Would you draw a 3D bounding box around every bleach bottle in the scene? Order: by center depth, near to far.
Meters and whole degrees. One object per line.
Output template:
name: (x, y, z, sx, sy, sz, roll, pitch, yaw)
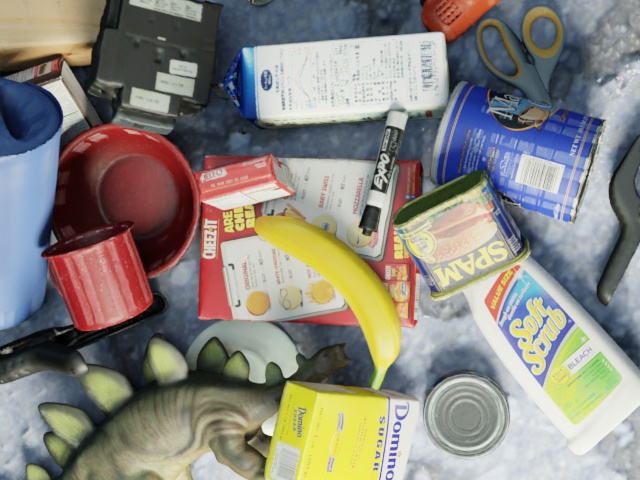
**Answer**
bleach bottle: (0.197, 0.080, 1.031, 0.102, 0.068, 0.251, -44, 80, 6)

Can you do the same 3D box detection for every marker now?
marker: (0.059, -0.062, 1.007, 0.020, 0.020, 0.121, 14, 85, 9)

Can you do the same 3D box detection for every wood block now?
wood block: (-0.307, -0.220, 1.051, 0.205, 0.091, 0.090, -9, 86, -28)

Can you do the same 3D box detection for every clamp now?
clamp: (0.312, -0.017, 1.029, 0.120, 0.039, 0.171, -13, 81, 2)
clamp: (-0.271, 0.112, 1.062, 0.210, 0.164, 0.036, -17, 101, 19)

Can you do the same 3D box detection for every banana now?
banana: (0.018, 0.043, 0.996, 0.069, 0.037, 0.198, -37, 82, 5)

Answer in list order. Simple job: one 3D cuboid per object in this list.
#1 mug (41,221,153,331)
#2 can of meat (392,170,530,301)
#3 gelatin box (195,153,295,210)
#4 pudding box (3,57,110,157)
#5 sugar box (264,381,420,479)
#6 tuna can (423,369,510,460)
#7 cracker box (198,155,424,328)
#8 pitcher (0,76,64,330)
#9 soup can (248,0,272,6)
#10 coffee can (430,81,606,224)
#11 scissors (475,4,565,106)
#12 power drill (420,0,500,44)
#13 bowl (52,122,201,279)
mug: (-0.220, 0.037, 1.036, 0.117, 0.093, 0.081, -7, 107, 36)
can of meat: (0.128, -0.006, 0.977, 0.102, 0.057, 0.084, -27, 106, 18)
gelatin box: (-0.069, -0.053, 0.990, 0.073, 0.089, 0.030, -13, 83, 9)
pudding box: (-0.277, -0.122, 1.088, 0.090, 0.113, 0.039, -18, 46, 6)
sugar box: (0.026, 0.185, 0.996, 0.048, 0.175, 0.093, 14, 90, 40)
tuna can: (0.144, 0.171, 1.048, 0.086, 0.033, 0.086, 0, 88, 8)
cracker box: (-0.007, 0.001, 1.059, 0.214, 0.072, 0.164, 2, 87, 9)
pitcher: (-0.320, -0.023, 1.018, 0.145, 0.149, 0.243, 42, 138, 30)
soup can: (-0.074, -0.298, 1.083, 0.068, 0.068, 0.102, -38, 84, 5)
coffee can: (0.187, -0.083, 1.010, 0.140, 0.102, 0.103, 18, 90, 15)
scissors: (0.233, -0.147, 1.057, 0.096, 0.016, 0.202, -37, 83, 6)
power drill: (0.131, -0.317, 1.058, 0.184, 0.057, 0.188, -44, 83, 5)
bowl: (-0.193, -0.041, 1.088, 0.162, 0.055, 0.162, 1, 99, 9)
